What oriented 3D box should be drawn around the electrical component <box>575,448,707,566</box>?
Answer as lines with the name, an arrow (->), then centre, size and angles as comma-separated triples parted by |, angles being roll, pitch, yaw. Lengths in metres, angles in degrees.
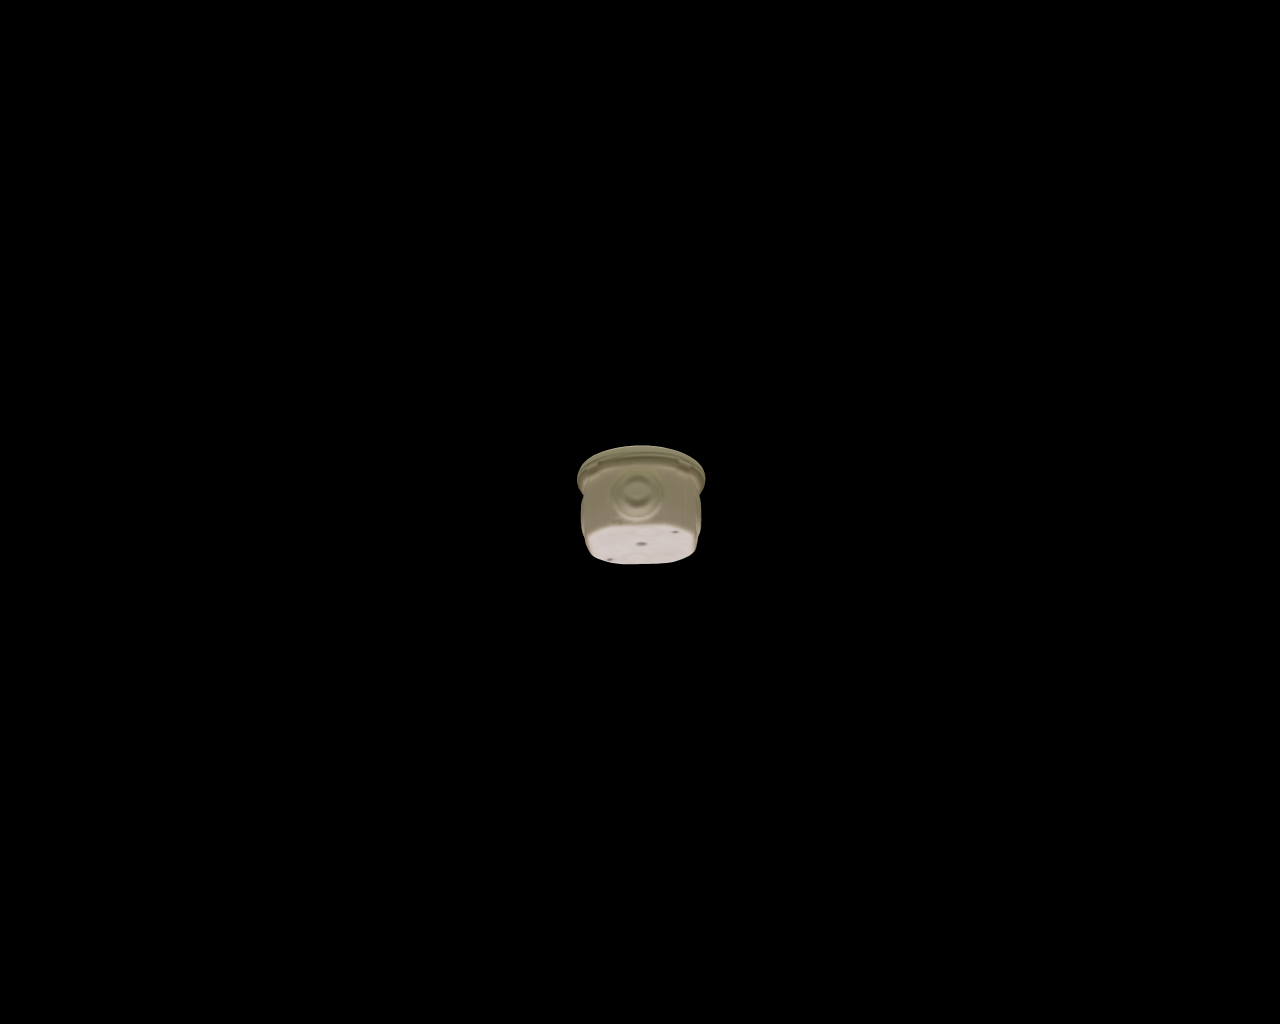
electrical component -> 0.001, -0.003, 0.650 | 0.080, 0.051, 0.080 | 0, -23, 0
